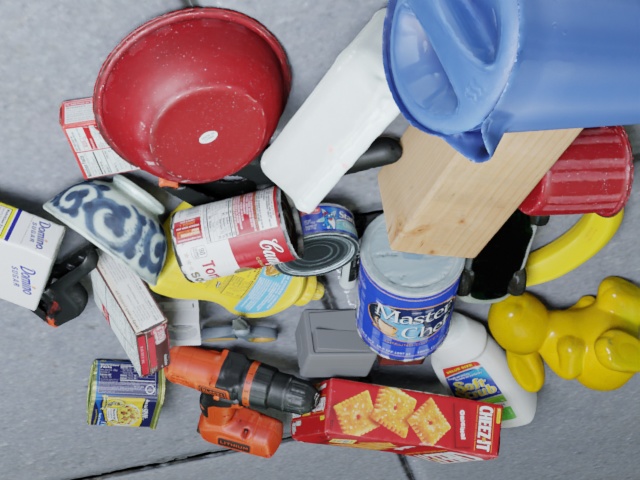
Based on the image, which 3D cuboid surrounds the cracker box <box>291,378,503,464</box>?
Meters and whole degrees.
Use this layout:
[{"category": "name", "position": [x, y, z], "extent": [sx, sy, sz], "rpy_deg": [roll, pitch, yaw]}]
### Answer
[{"category": "cracker box", "position": [0.087, 0.221, 1.282], "extent": [0.213, 0.072, 0.164], "rpy_deg": [12, 165, -13]}]

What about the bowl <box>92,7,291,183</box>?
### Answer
[{"category": "bowl", "position": [-0.093, -0.098, 0.835], "extent": [0.162, 0.055, 0.162], "rpy_deg": [-12, 136, -12]}]

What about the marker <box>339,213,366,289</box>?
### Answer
[{"category": "marker", "position": [0.033, 0.012, 1.097], "extent": [0.020, 0.020, 0.121], "rpy_deg": [-4, 147, -6]}]

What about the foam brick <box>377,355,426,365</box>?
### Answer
[{"category": "foam brick", "position": [0.089, 0.092, 1.179], "extent": [0.051, 0.078, 0.053], "rpy_deg": [1, 144, -12]}]

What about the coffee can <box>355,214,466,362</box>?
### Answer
[{"category": "coffee can", "position": [0.089, 0.047, 1.086], "extent": [0.102, 0.103, 0.140], "rpy_deg": [-5, 147, -4]}]

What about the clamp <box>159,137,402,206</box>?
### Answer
[{"category": "clamp", "position": [-0.040, -0.056, 0.963], "extent": [0.209, 0.036, 0.165], "rpy_deg": [10, 144, -29]}]

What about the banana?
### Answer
[{"category": "banana", "position": [0.258, 0.000, 1.116], "extent": [0.069, 0.037, 0.198], "rpy_deg": [27, 136, -9]}]

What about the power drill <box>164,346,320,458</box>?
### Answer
[{"category": "power drill", "position": [-0.087, 0.195, 1.271], "extent": [0.184, 0.057, 0.188], "rpy_deg": [16, 148, 12]}]

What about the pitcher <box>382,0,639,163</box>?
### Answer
[{"category": "pitcher", "position": [0.173, -0.149, 0.754], "extent": [0.242, 0.145, 0.149], "rpy_deg": [-4, 129, -35]}]

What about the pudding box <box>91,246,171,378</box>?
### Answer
[{"category": "pudding box", "position": [-0.187, 0.066, 1.047], "extent": [0.039, 0.113, 0.090], "rpy_deg": [-26, 152, -22]}]

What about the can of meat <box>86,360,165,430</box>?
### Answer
[{"category": "can of meat", "position": [-0.232, 0.183, 1.266], "extent": [0.083, 0.057, 0.102], "rpy_deg": [4, 144, -14]}]

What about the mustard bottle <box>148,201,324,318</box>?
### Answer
[{"category": "mustard bottle", "position": [-0.072, 0.029, 1.058], "extent": [0.191, 0.058, 0.096], "rpy_deg": [20, 110, -37]}]

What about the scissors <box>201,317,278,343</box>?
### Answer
[{"category": "scissors", "position": [-0.101, 0.096, 1.140], "extent": [0.096, 0.016, 0.201], "rpy_deg": [-4, 169, 13]}]

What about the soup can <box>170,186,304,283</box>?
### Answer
[{"category": "soup can", "position": [-0.072, -0.005, 0.936], "extent": [0.102, 0.068, 0.068], "rpy_deg": [-13, 146, 10]}]

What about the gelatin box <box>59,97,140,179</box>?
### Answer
[{"category": "gelatin box", "position": [-0.165, -0.090, 0.893], "extent": [0.089, 0.030, 0.073], "rpy_deg": [-9, 148, 0]}]

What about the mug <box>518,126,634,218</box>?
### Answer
[{"category": "mug", "position": [0.220, -0.074, 0.945], "extent": [0.081, 0.093, 0.117], "rpy_deg": [-3, 121, -15]}]

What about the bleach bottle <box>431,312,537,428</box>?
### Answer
[{"category": "bleach bottle", "position": [0.179, 0.152, 1.300], "extent": [0.103, 0.068, 0.250], "rpy_deg": [-7, 146, 30]}]

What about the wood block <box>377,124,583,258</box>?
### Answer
[{"category": "wood block", "position": [0.134, -0.079, 0.917], "extent": [0.090, 0.091, 0.206], "rpy_deg": [6, 144, -20]}]

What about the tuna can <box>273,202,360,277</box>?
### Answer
[{"category": "tuna can", "position": [-0.007, 0.001, 1.002], "extent": [0.086, 0.034, 0.086], "rpy_deg": [-9, 151, -5]}]

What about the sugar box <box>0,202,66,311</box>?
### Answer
[{"category": "sugar box", "position": [-0.319, -0.005, 0.934], "extent": [0.176, 0.048, 0.093], "rpy_deg": [20, 141, -13]}]

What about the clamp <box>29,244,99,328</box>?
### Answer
[{"category": "clamp", "position": [-0.277, 0.033, 1.041], "extent": [0.120, 0.039, 0.172], "rpy_deg": [25, 147, -1]}]
